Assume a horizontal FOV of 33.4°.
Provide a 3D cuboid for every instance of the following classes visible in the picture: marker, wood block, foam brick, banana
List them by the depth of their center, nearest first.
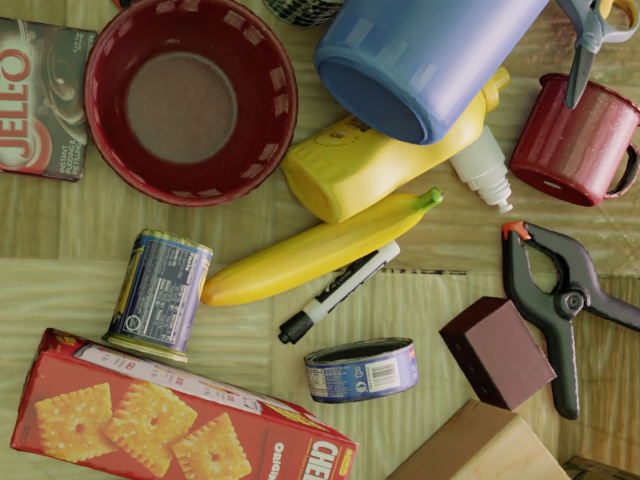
[{"bbox_3d":[-0.001,0.004,0.825,0.197,0.069,0.037,-26,74,-3],"label":"banana"},{"bbox_3d":[0.089,0.230,0.828,0.206,0.091,0.090,-41,99,-13],"label":"wood block"},{"bbox_3d":[0.014,0.041,0.851,0.121,0.020,0.020,-40,98,-12],"label":"marker"},{"bbox_3d":[0.143,0.092,0.866,0.051,0.053,0.078,-33,96,-13],"label":"foam brick"}]

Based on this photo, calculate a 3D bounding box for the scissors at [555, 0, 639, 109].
[{"bbox_3d":[0.203,-0.172,0.858,0.096,0.016,0.201,43,43,7],"label":"scissors"}]

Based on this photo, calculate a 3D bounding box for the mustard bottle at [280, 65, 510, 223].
[{"bbox_3d":[0.068,-0.085,0.830,0.191,0.096,0.058,-30,117,-14],"label":"mustard bottle"}]

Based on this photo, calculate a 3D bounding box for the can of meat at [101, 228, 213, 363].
[{"bbox_3d":[-0.118,0.041,0.776,0.057,0.102,0.084,17,82,-13],"label":"can of meat"}]

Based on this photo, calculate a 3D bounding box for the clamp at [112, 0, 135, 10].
[{"bbox_3d":[-0.089,-0.258,0.785,0.210,0.036,0.164,-44,142,5],"label":"clamp"}]

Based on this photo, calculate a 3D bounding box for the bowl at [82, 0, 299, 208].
[{"bbox_3d":[-0.100,-0.103,0.806,0.162,0.055,0.162,1,88,-17],"label":"bowl"}]

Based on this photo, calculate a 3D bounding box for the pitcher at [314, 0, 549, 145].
[{"bbox_3d":[0.103,-0.187,0.764,0.149,0.145,0.242,44,76,-38],"label":"pitcher"}]

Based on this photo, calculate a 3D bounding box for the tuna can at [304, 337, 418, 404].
[{"bbox_3d":[0.032,0.100,0.820,0.086,0.086,0.034,-10,92,-15],"label":"tuna can"}]

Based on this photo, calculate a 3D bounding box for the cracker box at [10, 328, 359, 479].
[{"bbox_3d":[-0.101,0.130,0.744,0.213,0.164,0.072,20,86,-13],"label":"cracker box"}]

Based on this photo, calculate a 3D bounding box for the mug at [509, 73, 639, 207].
[{"bbox_3d":[0.215,-0.074,0.876,0.117,0.093,0.081,27,86,-28],"label":"mug"}]

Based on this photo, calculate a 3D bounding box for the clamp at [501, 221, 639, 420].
[{"bbox_3d":[0.217,0.051,0.893,0.120,0.039,0.171,-28,95,-15],"label":"clamp"}]

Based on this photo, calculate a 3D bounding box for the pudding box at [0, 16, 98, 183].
[{"bbox_3d":[-0.215,-0.104,0.786,0.090,0.039,0.113,6,87,-14],"label":"pudding box"}]
